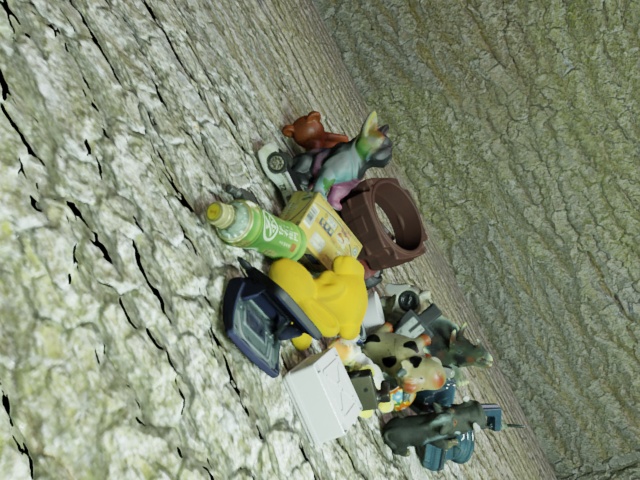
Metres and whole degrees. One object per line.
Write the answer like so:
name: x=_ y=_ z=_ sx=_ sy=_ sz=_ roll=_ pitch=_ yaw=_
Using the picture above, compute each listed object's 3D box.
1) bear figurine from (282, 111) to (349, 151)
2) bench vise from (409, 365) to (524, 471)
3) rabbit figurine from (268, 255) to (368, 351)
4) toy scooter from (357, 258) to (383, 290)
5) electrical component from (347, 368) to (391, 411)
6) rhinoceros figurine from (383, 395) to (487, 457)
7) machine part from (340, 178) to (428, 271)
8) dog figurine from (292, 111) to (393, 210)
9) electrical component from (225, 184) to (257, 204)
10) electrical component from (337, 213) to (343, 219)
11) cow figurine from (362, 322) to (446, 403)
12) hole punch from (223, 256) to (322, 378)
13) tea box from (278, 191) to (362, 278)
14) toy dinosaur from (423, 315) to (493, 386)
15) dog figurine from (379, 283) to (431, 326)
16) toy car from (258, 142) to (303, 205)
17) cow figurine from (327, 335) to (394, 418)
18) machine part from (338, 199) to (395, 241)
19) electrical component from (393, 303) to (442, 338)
bear figurine: x=0.004 y=-0.227 z=1.324 sx=0.195 sy=0.120 sz=0.132 roll=19 pitch=51 yaw=-64
bench vise: x=0.297 y=0.371 z=1.137 sx=0.129 sy=0.240 sz=0.223 roll=165 pitch=-70 yaw=-68
rabbit figurine: x=-0.015 y=0.096 z=0.872 sx=0.173 sy=0.122 sz=0.162 roll=31 pitch=44 yaw=-34
toy scooter: x=0.098 y=0.042 z=1.283 sx=0.135 sy=0.075 sz=0.184 roll=62 pitch=15 yaw=-3
electrical component: x=0.062 y=0.244 z=0.866 sx=0.045 sy=0.102 sz=0.078 roll=-60 pitch=132 yaw=-74
rhinoceros figurine: x=0.211 y=0.341 z=0.998 sx=0.112 sy=0.190 sz=0.073 roll=65 pitch=13 yaw=-48
machine part: x=0.151 y=-0.040 z=1.234 sx=0.201 sy=0.087 sz=0.201 roll=-7 pitch=73 yaw=-51
dog figurine: x=0.051 y=-0.182 z=1.150 sx=0.192 sy=0.219 sz=0.108 roll=43 pitch=8 yaw=34
electrical component: x=-0.120 y=-0.055 z=0.885 sx=0.094 sy=0.021 sz=0.063 roll=30 pitch=37 yaw=-59
electrical component: x=0.020 y=-0.015 z=1.171 sx=0.134 sy=0.058 sz=0.115 roll=66 pitch=16 yaw=7
cow figurine: x=0.154 y=0.229 z=1.015 sx=0.127 sy=0.195 sz=0.085 roll=-26 pitch=114 yaw=-33
hole punch: x=-0.075 y=0.105 z=0.714 sx=0.142 sy=0.092 sz=0.116 roll=50 pitch=-9 yaw=-31
tea box: x=-0.002 y=-0.003 z=1.007 sx=0.169 sy=0.068 sz=0.098 roll=52 pitch=59 yaw=-38
toy dinosaur: x=0.280 y=0.257 z=1.331 sx=0.405 sy=0.131 sz=0.192 roll=-150 pitch=-132 yaw=-82
dog figurine: x=0.210 y=0.165 z=1.282 sx=0.190 sy=0.172 sz=0.121 roll=13 pitch=64 yaw=-59
toy car: x=-0.060 y=-0.101 z=1.071 sx=0.201 sy=0.056 sz=0.073 roll=63 pitch=12 yaw=-7
cow figurine: x=0.068 y=0.223 z=0.950 sx=0.167 sy=0.068 sz=0.098 roll=61 pitch=12 yaw=-18
machine part: x=0.110 y=-0.047 z=1.379 sx=0.179 sy=0.056 sz=0.179 roll=46 pitch=1 yaw=-1
electrical component: x=0.206 y=0.184 z=1.145 sx=0.075 sy=0.119 sz=0.047 roll=46 pitch=0 yaw=20
